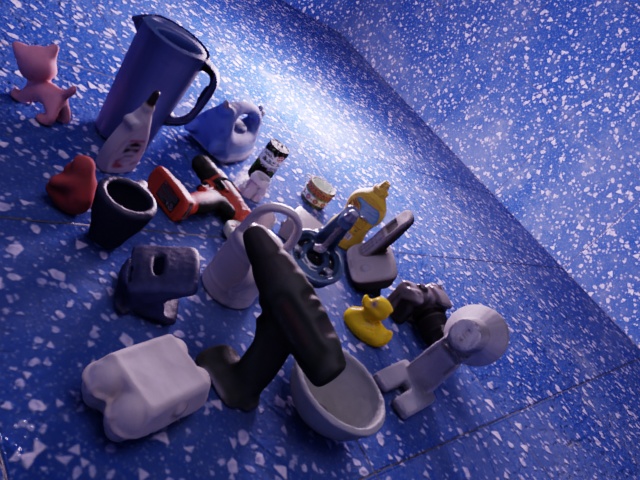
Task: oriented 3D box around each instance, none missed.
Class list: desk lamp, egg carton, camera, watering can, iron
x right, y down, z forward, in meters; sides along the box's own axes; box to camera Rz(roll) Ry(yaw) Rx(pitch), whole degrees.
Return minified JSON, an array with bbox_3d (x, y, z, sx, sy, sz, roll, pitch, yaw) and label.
[{"bbox_3d":[0.239,0.215,1.063,0.117,0.213,0.204,51,27,22],"label":"desk lamp"},{"bbox_3d":[-0.205,0.177,0.689,0.107,0.069,0.151,48,26,16],"label":"egg carton"},{"bbox_3d":[0.240,0.165,1.277,0.144,0.100,0.136,22,31,-34],"label":"camera"},{"bbox_3d":[-0.106,0.010,0.946,0.101,0.194,0.172,19,33,-38],"label":"watering can"},{"bbox_3d":[-0.193,-0.272,1.344,0.118,0.141,0.259,44,26,9],"label":"iron"}]

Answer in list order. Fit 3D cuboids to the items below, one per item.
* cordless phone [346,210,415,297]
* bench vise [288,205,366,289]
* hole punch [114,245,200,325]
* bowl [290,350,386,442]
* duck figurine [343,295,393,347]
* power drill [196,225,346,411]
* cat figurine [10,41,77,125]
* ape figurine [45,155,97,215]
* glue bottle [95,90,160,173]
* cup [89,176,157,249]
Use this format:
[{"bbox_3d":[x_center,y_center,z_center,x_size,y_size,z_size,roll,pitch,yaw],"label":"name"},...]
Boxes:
[{"bbox_3d":[0.146,0.023,1.279,0.094,0.185,0.147,27,28,-25],"label":"cordless phone"},{"bbox_3d":[0.000,-0.002,1.080,0.122,0.219,0.207,29,27,-21],"label":"bench vise"},{"bbox_3d":[-0.232,0.054,0.824,0.101,0.091,0.108,25,29,-28],"label":"hole punch"},{"bbox_3d":[0.014,0.242,0.875,0.168,0.074,0.167,31,27,-18],"label":"bowl"},{"bbox_3d":[0.110,0.154,1.134,0.104,0.086,0.078,42,25,4],"label":"duck figurine"},{"bbox_3d":[-0.077,0.124,0.786,0.229,0.208,0.076,48,27,16],"label":"power drill"},{"bbox_3d":[-0.480,-0.283,1.000,0.128,0.117,0.067,40,25,0],"label":"cat figurine"},{"bbox_3d":[-0.369,-0.091,0.871,0.078,0.092,0.076,7,41,-49],"label":"ape figurine"},{"bbox_3d":[-0.324,-0.191,1.000,0.037,0.173,0.078,45,26,12],"label":"glue bottle"},{"bbox_3d":[-0.305,-0.041,0.873,0.092,0.095,0.118,34,26,-13],"label":"cup"}]
